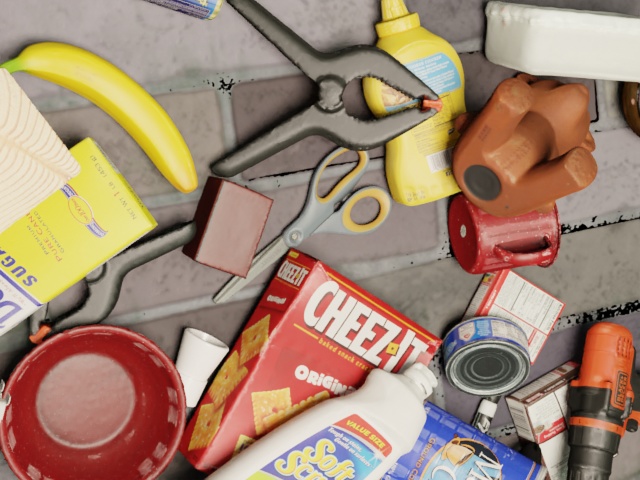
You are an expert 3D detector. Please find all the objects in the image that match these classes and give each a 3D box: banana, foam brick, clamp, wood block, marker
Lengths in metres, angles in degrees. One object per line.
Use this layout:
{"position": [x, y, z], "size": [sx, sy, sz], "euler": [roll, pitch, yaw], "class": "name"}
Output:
{"position": [-0.180, -0.114, 0.913], "size": [0.197, 0.037, 0.069], "euler": [32, 66, -25], "class": "banana"}
{"position": [-0.083, -0.013, 0.960], "size": [0.051, 0.053, 0.078], "euler": [19, 91, -22], "class": "foam brick"}
{"position": [-0.189, 0.021, 0.929], "size": [0.120, 0.039, 0.171], "euler": [27, 93, -5], "class": "clamp"}
{"position": [-0.257, -0.070, 0.804], "size": [0.090, 0.206, 0.090], "euler": [-39, 110, -12], "class": "wood block"}
{"position": [0.163, 0.196, 1.095], "size": [0.020, 0.020, 0.121], "euler": [22, 89, -21], "class": "marker"}
{"position": [0.002, -0.121, 0.959], "size": [0.210, 0.036, 0.164], "euler": [12, 97, -1], "class": "clamp"}

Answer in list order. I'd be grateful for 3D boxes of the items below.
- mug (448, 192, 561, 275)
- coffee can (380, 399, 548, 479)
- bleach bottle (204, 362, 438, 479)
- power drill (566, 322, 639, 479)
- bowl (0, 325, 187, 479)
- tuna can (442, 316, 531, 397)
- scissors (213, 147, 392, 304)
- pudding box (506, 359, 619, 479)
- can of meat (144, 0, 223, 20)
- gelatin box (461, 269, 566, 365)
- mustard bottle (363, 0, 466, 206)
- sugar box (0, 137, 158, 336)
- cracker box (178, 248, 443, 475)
{"position": [0.179, -0.006, 1.027], "size": [0.081, 0.117, 0.093], "euler": [-10, 122, -14], "class": "mug"}
{"position": [0.128, 0.225, 1.008], "size": [0.140, 0.102, 0.103], "euler": [29, 86, 13], "class": "coffee can"}
{"position": [-0.001, 0.186, 0.925], "size": [0.250, 0.068, 0.102], "euler": [-37, 94, -21], "class": "bleach bottle"}
{"position": [0.328, 0.194, 1.101], "size": [0.187, 0.057, 0.184], "euler": [23, 74, -36], "class": "power drill"}
{"position": [-0.201, 0.148, 0.935], "size": [0.162, 0.055, 0.162], "euler": [-3, 99, -20], "class": "bowl"}
{"position": [0.164, 0.116, 1.053], "size": [0.086, 0.033, 0.086], "euler": [1, 132, 1], "class": "tuna can"}
{"position": [-0.007, 0.001, 1.009], "size": [0.096, 0.016, 0.201], "euler": [37, 84, -21], "class": "scissors"}
{"position": [0.255, 0.196, 1.120], "size": [0.090, 0.039, 0.113], "euler": [-26, 108, -18], "class": "pudding box"}
{"position": [-0.120, -0.247, 0.913], "size": [0.083, 0.058, 0.102], "euler": [14, 93, -23], "class": "can of meat"}
{"position": [0.196, 0.076, 1.086], "size": [0.089, 0.030, 0.073], "euler": [30, 86, -23], "class": "gelatin box"}
{"position": [0.091, -0.135, 1.004], "size": [0.096, 0.058, 0.191], "euler": [-20, 104, -12], "class": "mustard bottle"}
{"position": [-0.233, 0.002, 0.883], "size": [0.176, 0.048, 0.093], "euler": [-36, 94, -2], "class": "sugar box"}
{"position": [-0.007, 0.142, 0.991], "size": [0.164, 0.072, 0.213], "euler": [33, 85, -27], "class": "cracker box"}
